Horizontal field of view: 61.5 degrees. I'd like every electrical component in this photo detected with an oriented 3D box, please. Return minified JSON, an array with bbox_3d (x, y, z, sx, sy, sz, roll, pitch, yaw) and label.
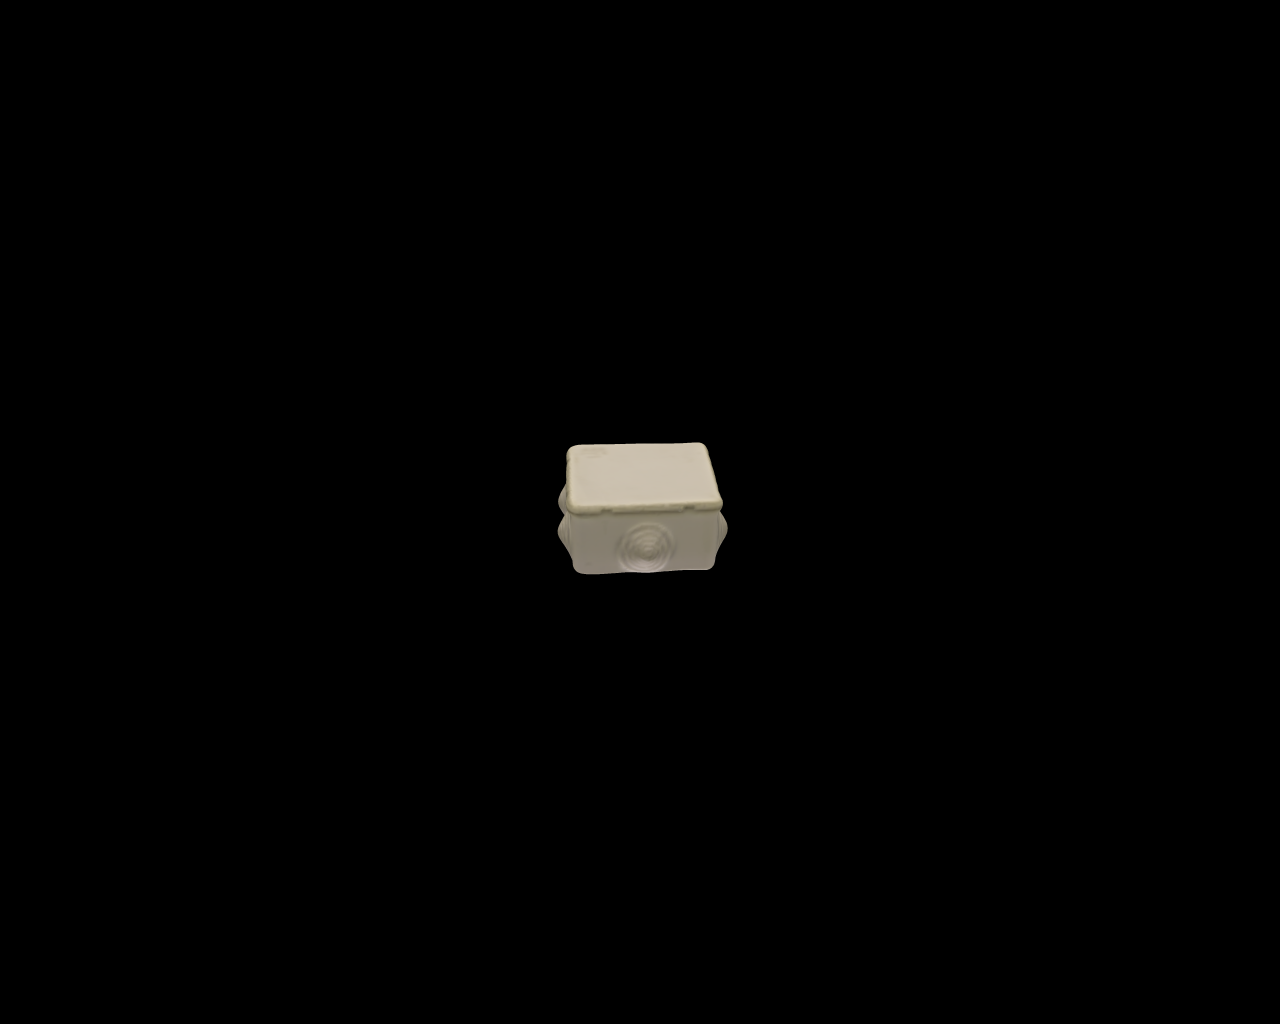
[{"bbox_3d":[0.001,-0.003,0.650,0.100,0.048,0.100,-2,27,-3],"label":"electrical component"}]
